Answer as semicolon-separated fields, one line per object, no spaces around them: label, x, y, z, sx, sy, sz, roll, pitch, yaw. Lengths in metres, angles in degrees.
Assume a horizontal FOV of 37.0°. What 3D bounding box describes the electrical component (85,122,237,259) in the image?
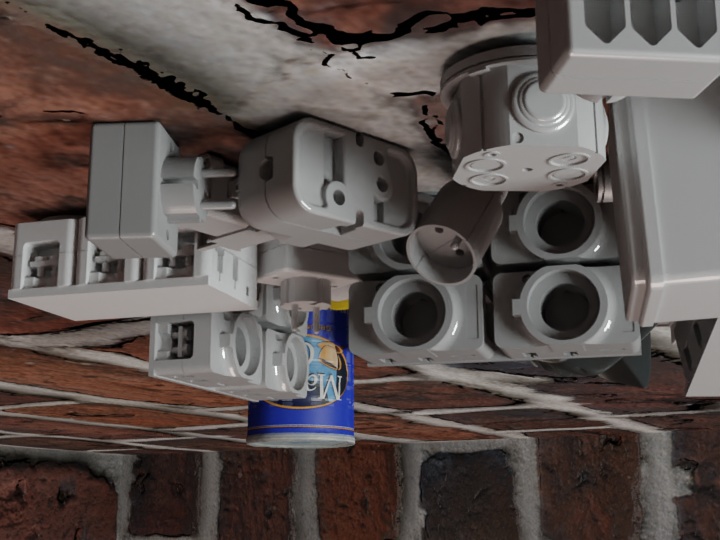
electrical component;-0.106;-0.044;0.594;0.077;0.065;0.047;-1;167;5

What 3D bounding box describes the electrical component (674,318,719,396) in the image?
electrical component;0.267;-0.001;0.656;0.105;0.060;0.186;0;139;0

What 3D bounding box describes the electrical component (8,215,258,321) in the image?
electrical component;-0.157;-0.006;0.762;0.150;0.061;0.089;-4;166;16

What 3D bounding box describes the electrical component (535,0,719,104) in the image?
electrical component;0.103;-0.092;0.435;0.066;0.047;0.076;1;167;-6

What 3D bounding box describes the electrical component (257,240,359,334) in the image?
electrical component;-0.040;0.008;0.792;0.066;0.076;0.047;9;164;-34

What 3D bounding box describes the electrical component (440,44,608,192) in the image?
electrical component;0.079;-0.071;0.513;0.080;0.051;0.080;0;167;0

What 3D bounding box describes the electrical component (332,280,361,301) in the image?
electrical component;0.000;0.000;0.837;0.040;0.040;0.078;12;162;-42

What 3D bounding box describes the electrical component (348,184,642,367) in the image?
electrical component;0.088;0.004;0.715;0.186;0.105;0.060;-4;166;15

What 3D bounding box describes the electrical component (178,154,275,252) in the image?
electrical component;-0.083;-0.042;0.658;0.064;0.042;0.081;17;158;-42

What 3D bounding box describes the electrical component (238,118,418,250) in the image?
electrical component;-0.021;-0.046;0.613;0.095;0.053;0.059;12;162;-42

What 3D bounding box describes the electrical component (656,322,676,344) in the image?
electrical component;0.282;0.019;0.873;0.079;0.063;0.121;-2;167;8

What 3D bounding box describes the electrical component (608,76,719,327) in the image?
electrical component;0.160;-0.034;0.548;0.056;0.108;0.108;-5;166;11

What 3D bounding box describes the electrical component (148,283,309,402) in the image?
electrical component;-0.098;0.045;0.884;0.060;0.105;0.186;-5;166;19

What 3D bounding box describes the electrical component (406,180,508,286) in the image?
electrical component;0.063;-0.031;0.650;0.043;0.081;0.043;15;132;18
